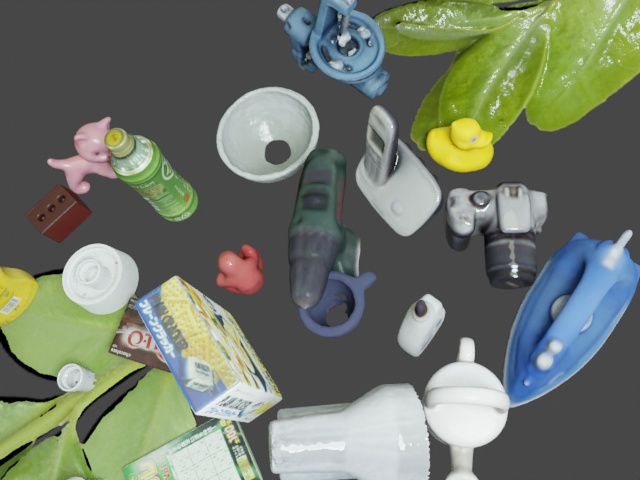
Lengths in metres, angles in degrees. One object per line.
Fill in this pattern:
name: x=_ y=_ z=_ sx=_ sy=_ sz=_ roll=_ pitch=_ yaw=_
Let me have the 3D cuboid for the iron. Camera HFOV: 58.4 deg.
iron: x=0.318 y=0.101 z=0.733 sx=0.118 sy=0.141 sz=0.258 roll=32 pitch=78 yaw=19

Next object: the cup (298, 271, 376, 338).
cup: x=0.031 y=0.091 z=0.809 sx=0.118 sy=0.095 sz=0.091 roll=-35 pitch=69 yaw=-4

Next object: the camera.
camera: x=0.250 y=-0.005 z=0.805 sx=0.143 sy=0.101 sz=0.137 roll=-1 pitch=70 yaw=9

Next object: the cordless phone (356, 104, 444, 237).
cordless phone: x=0.111 y=-0.100 z=0.816 sx=0.094 sy=0.185 sz=0.147 roll=-38 pitch=69 yaw=-5

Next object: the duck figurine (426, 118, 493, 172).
duck figurine: x=0.214 y=-0.155 z=0.873 sx=0.104 sy=0.086 sz=0.077 roll=16 pitch=74 yaw=15

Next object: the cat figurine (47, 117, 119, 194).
cat figurine: x=-0.387 y=-0.146 z=0.951 sx=0.128 sy=0.118 sz=0.067 roll=-26 pitch=68 yaw=-1

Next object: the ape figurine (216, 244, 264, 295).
ape figurine: x=-0.124 y=0.042 z=0.854 sx=0.078 sy=0.092 sz=0.076 roll=-32 pitch=68 yaw=-3

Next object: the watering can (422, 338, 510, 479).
watering can: x=0.176 y=0.207 z=0.690 sx=0.101 sy=0.194 sz=0.173 roll=-17 pitch=68 yaw=3

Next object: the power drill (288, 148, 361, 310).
power drill: x=0.007 y=0.003 z=0.784 sx=0.075 sy=0.209 sz=0.229 roll=0 pitch=70 yaw=10

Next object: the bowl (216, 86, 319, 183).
bowl: x=-0.078 y=-0.158 z=0.928 sx=0.167 sy=0.075 sz=0.167 roll=-3 pitch=70 yaw=8

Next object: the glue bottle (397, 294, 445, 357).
glue bottle: x=0.132 y=0.103 z=0.746 sx=0.037 sy=0.173 sz=0.078 roll=35 pitch=79 yaw=19

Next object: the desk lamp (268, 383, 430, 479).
desk lamp: x=0.028 y=0.245 z=0.690 sx=0.203 sy=0.214 sz=0.118 roll=-7 pitch=69 yaw=7

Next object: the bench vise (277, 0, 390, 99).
bench vise: x=0.007 y=-0.324 z=0.896 sx=0.207 sy=0.220 sz=0.121 roll=17 pitch=74 yaw=15
